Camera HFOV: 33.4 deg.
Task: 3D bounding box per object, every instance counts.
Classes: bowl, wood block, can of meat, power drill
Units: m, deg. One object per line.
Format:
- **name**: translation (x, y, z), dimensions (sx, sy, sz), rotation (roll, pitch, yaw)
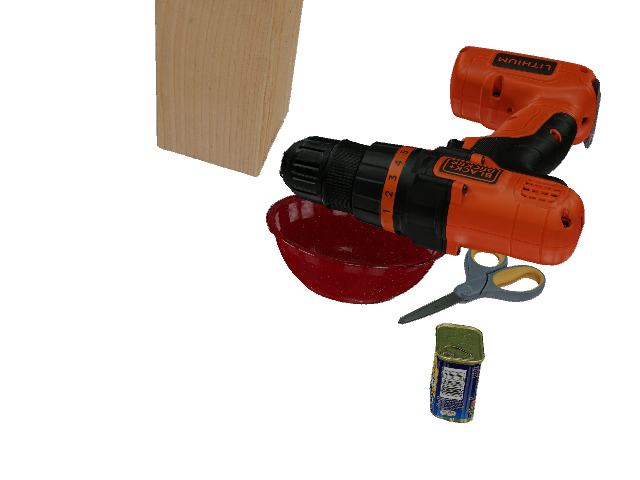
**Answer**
- **bowl**: translation (0.030, 0.011, 0.934), dimensions (0.162, 0.055, 0.162), rotation (6, 23, -3)
- **wood block**: translation (-0.069, -0.156, 0.811), dimensions (0.091, 0.090, 0.206), rotation (18, -37, 5)
- **can of meat**: translation (0.162, 0.159, 1.282), dimensions (0.057, 0.084, 0.102), rotation (7, 19, 4)
- **power drill**: translation (0.089, -0.060, 0.677), dimensions (0.185, 0.057, 0.187), rotation (16, 39, 19)

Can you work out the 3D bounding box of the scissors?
- **scissors**: translation (0.143, 0.041, 1.098), dimensions (0.201, 0.016, 0.096), rotation (-6, 40, -29)
